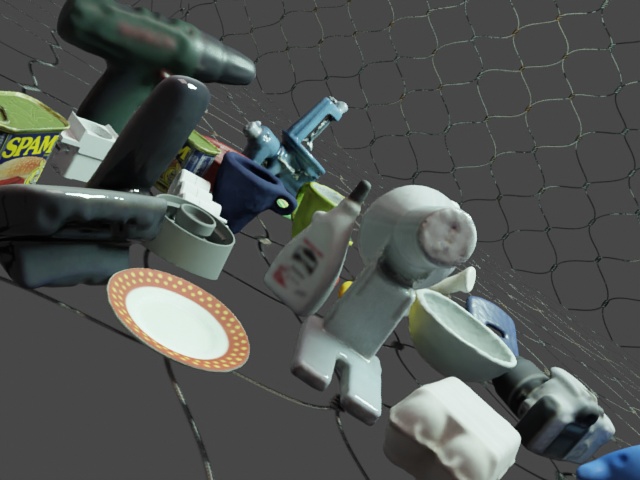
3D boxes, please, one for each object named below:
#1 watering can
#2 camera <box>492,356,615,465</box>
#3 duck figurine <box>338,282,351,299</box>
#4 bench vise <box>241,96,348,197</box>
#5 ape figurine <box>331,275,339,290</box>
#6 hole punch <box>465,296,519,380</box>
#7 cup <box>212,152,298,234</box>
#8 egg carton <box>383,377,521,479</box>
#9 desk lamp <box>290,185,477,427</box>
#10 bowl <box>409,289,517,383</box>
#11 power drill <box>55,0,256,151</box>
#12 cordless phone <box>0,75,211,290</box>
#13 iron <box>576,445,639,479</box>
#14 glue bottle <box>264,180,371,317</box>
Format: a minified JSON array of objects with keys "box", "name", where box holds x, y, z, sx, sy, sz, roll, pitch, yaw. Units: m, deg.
[{"box":[0.168,0.026,0.919,0.173,0.194,0.101,35,14,5],"name":"watering can"},{"box":[0.317,0.222,0.794,0.144,0.100,0.136,25,17,-33],"name":"camera"},{"box":[0.077,0.065,0.803,0.077,0.086,0.105,37,14,11],"name":"duck figurine"},{"box":[-0.042,-0.194,1.123,0.121,0.219,0.208,41,15,26],"name":"bench vise"},{"box":[-0.005,0.022,0.747,0.076,0.092,0.077,19,20,-46],"name":"ape figurine"},{"box":[0.270,0.158,0.921,0.109,0.091,0.101,30,14,-17],"name":"hole punch"},{"box":[-0.098,-0.049,0.770,0.118,0.095,0.091,33,14,-4],"name":"cup"},{"box":[0.125,0.187,0.539,0.107,0.069,0.151,41,15,26],"name":"egg carton"},{"box":[0.077,0.046,0.600,0.118,0.213,0.203,33,14,-4],"name":"desk lamp"},{"box":[0.184,0.146,0.802,0.168,0.074,0.167,32,14,-9],"name":"bowl"},{"box":[-0.215,-0.177,0.693,0.230,0.208,0.075,22,18,-40],"name":"power drill"},{"box":[-0.171,-0.059,0.446,0.094,0.185,0.148,38,14,16],"name":"cordless phone"},{"box":[0.430,0.302,0.697,0.259,0.141,0.118,24,17,-37],"name":"iron"},{"box":[0.006,0.002,0.670,0.078,0.173,0.037,40,15,23],"name":"glue bottle"}]
